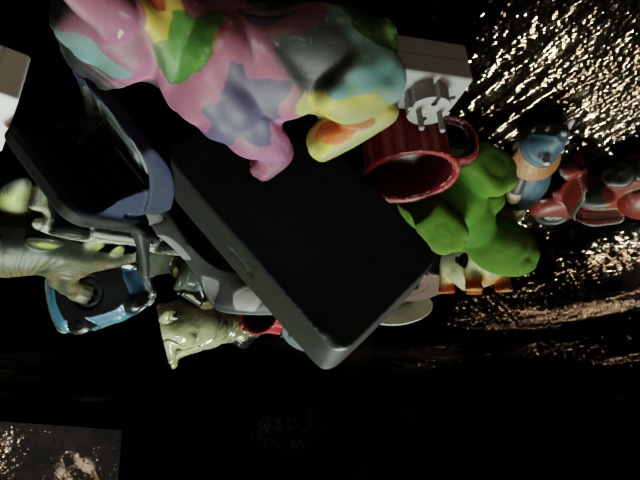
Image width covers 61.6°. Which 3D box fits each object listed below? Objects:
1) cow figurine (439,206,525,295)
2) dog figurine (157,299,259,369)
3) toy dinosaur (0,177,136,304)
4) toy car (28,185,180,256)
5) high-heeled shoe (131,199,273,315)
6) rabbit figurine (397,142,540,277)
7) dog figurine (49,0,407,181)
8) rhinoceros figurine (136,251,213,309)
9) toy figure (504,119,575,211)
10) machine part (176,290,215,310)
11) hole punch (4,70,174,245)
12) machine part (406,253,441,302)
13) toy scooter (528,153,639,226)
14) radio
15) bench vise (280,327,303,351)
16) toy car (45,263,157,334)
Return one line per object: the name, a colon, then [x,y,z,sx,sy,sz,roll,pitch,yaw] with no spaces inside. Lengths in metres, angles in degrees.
cow figurine: [0.227,0.011,0.752,0.085,0.127,0.195,-1,170,-7]
dog figurine: [-0.206,0.158,1.033,0.191,0.121,0.172,-13,163,-14]
toy dinosaur: [-0.414,0.003,0.631,0.471,0.105,0.198,-3,150,-27]
toy car: [-0.220,-0.028,0.614,0.201,0.073,0.056,12,173,-32]
high-heeled shoe: [-0.103,-0.013,0.536,0.249,0.145,0.086,8,-165,19]
rabbit figurine: [0.167,-0.014,0.612,0.170,0.121,0.159,39,171,-21]
dog figurine: [-0.064,-0.138,0.364,0.192,0.108,0.219,-17,150,29]
rhinoceros figurine: [-0.150,0.029,0.728,0.190,0.112,0.073,-1,137,-42]
toy figure: [0.231,-0.081,0.589,0.058,0.064,0.154,5,158,10]
machine part: [-0.177,0.098,0.947,0.139,0.039,0.084,-4,149,22]
hole punch: [-0.182,-0.074,0.469,0.092,0.142,0.115,-45,169,5]
machine part: [0.137,0.062,0.903,0.179,0.056,0.179,-4,157,-2]
toy scooter: [0.339,-0.065,0.632,0.184,0.075,0.135,-10,157,23]
radio: [-0.018,-0.014,0.484,0.131,0.230,0.073,-37,166,-22]
bench vise: [-0.010,-0.001,0.636,0.129,0.224,0.240,-4,128,42]
toy car: [-0.321,0.074,0.818,0.162,0.109,0.103,-18,179,3]
